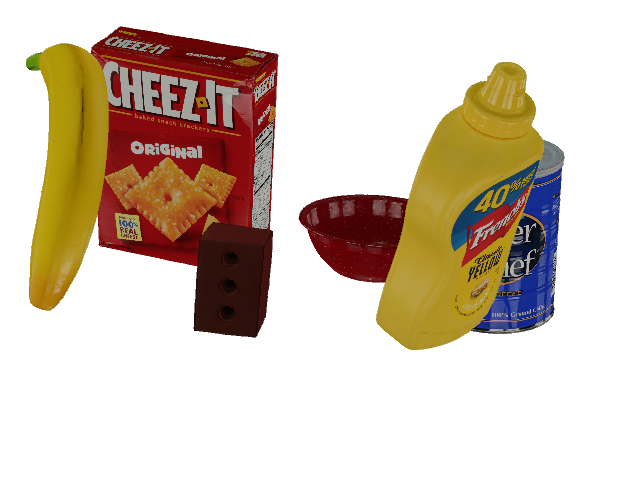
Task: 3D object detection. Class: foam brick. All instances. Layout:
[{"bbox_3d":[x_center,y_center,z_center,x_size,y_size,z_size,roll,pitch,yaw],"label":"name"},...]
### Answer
[{"bbox_3d":[-0.069,0.031,0.853,0.053,0.078,0.051,6,14,5],"label":"foam brick"}]

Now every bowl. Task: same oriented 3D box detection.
[{"bbox_3d":[0.057,0.002,1.104,0.162,0.055,0.162,2,20,-1],"label":"bowl"}]

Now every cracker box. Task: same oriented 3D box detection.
[{"bbox_3d":[-0.132,-0.082,1.025,0.164,0.214,0.072,12,32,13],"label":"cracker box"}]

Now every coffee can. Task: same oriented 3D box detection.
[{"bbox_3d":[0.147,-0.008,0.891,0.103,0.140,0.103,-2,23,1],"label":"coffee can"}]

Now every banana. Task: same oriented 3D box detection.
[{"bbox_3d":[-0.156,-0.055,0.661,0.037,0.198,0.070,13,-38,-30],"label":"banana"}]

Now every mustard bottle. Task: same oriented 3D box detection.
[{"bbox_3d":[0.091,-0.024,0.652,0.096,0.192,0.058,-27,53,-35],"label":"mustard bottle"}]
